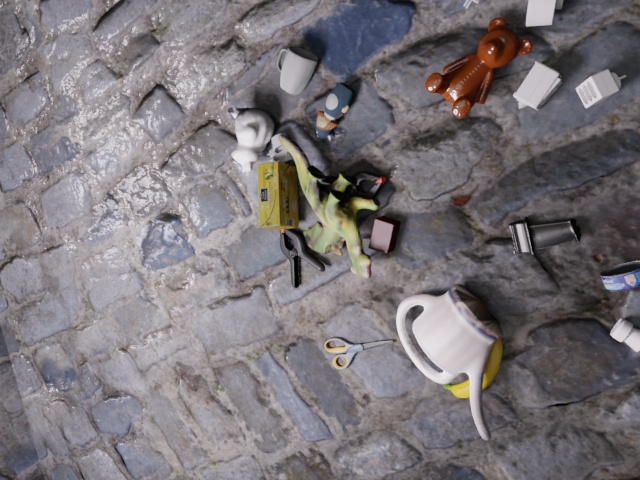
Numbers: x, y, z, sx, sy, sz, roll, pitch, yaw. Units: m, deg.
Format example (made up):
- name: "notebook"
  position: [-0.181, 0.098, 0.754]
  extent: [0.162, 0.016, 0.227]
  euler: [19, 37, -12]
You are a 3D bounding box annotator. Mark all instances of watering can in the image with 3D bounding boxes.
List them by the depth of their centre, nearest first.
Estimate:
- name: "watering can"
  position: [0.322, 0.251, 1.167]
  extent: [0.352, 0.221, 0.104]
  euler: [51, 27, 24]

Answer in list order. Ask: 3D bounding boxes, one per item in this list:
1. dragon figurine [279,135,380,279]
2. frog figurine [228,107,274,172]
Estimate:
- name: "dragon figurine"
  position: [0.004, -0.065, 1.295]
  extent: [0.123, 0.237, 0.416]
  euler: [-18, 52, -41]
- name: "frog figurine"
  position: [-0.180, -0.265, 1.369]
  extent: [0.122, 0.135, 0.162]
  euler: [-8, 73, 2]
